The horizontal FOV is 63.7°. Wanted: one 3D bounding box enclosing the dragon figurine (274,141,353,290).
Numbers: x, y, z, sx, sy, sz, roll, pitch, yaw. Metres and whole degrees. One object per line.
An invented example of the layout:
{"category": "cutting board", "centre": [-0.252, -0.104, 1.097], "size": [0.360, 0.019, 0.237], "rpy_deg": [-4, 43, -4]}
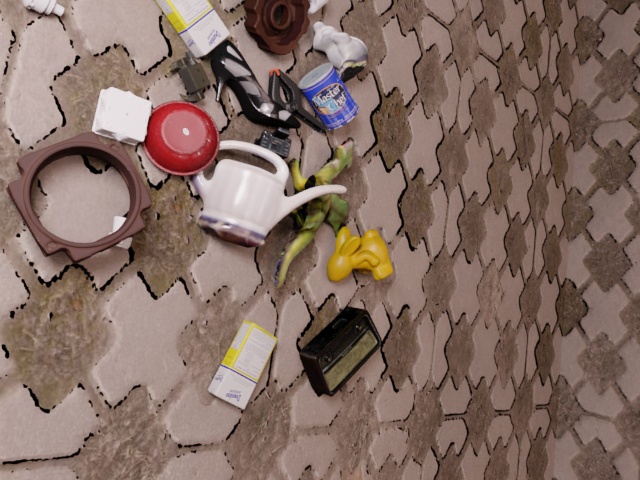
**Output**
{"category": "dragon figurine", "centre": [0.004, -0.067, 1.325], "size": [0.241, 0.123, 0.411], "rpy_deg": [17, 87, -49]}

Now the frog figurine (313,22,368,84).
{"category": "frog figurine", "centre": [0.051, -0.509, 1.362], "size": [0.160, 0.122, 0.137], "rpy_deg": [64, 5, 8]}

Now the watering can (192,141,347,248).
{"category": "watering can", "centre": [-0.125, -0.088, 1.143], "size": [0.347, 0.103, 0.226], "rpy_deg": [19, 82, -10]}
